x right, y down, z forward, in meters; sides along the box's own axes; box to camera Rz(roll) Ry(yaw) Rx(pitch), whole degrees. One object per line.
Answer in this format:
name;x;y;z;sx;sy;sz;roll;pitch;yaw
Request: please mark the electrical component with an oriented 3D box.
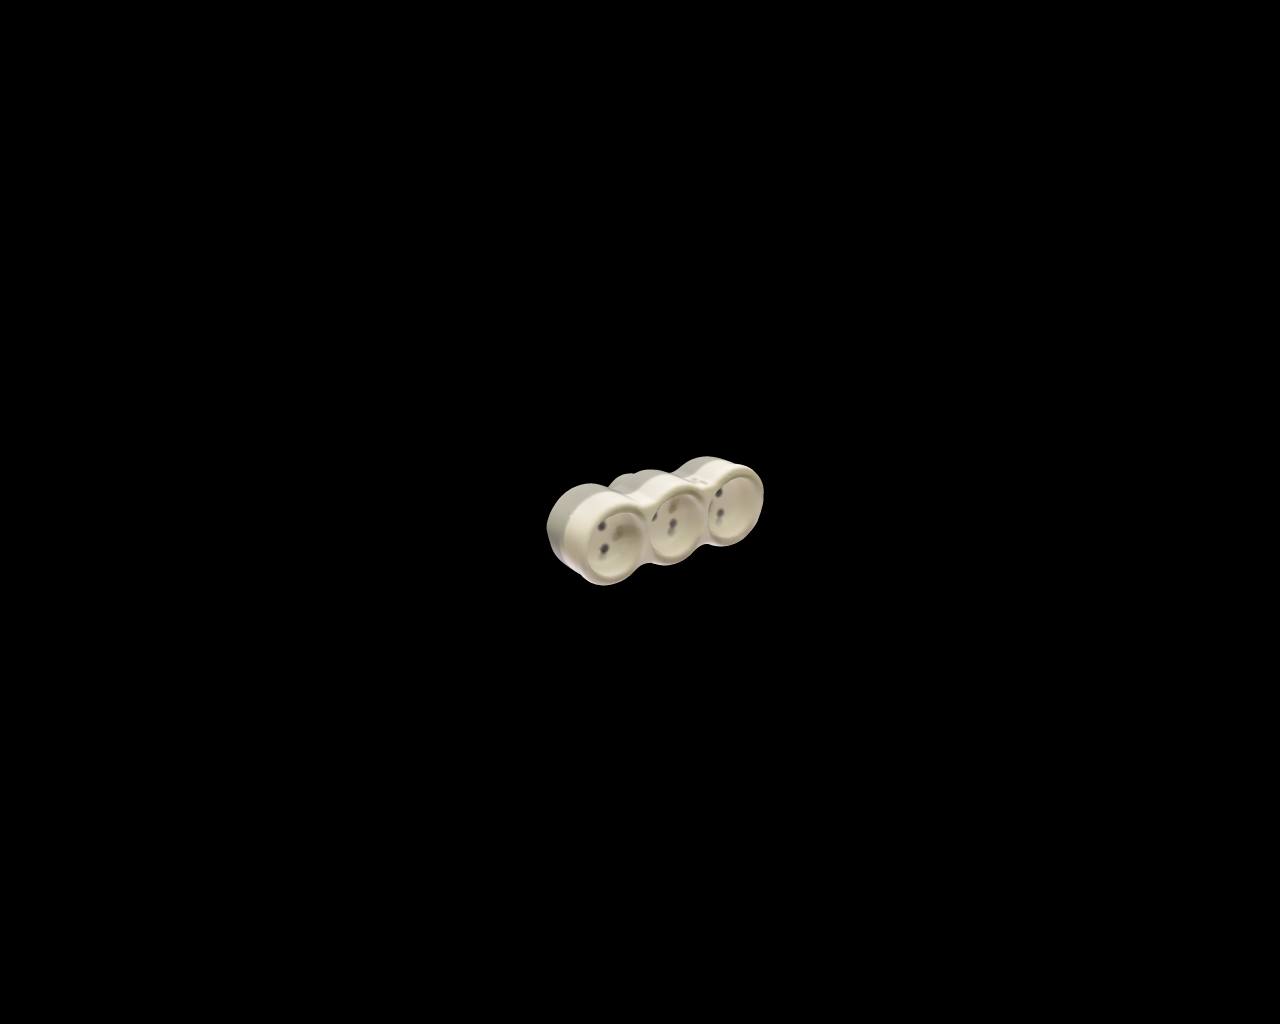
electrical component;0.001;-0.003;0.650;0.138;0.052;0.074;-16;27;-34
